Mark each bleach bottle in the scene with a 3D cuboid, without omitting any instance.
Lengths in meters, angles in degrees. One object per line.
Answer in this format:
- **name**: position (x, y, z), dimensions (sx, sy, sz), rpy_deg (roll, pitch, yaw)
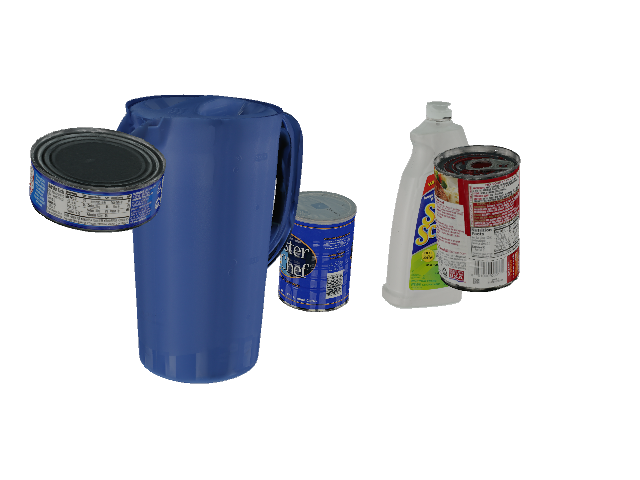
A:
- **bleach bottle**: position (0.133, -0.045, 1.322), dimensions (0.102, 0.251, 0.068), rpy_deg (-4, 17, -17)

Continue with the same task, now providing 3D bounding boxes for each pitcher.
- **pitcher**: position (-0.096, -0.006, 0.941), dimensions (0.149, 0.243, 0.145), rpy_deg (3, 16, 1)

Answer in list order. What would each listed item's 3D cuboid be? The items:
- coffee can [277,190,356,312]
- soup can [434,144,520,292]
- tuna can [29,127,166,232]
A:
- **coffee can**: position (-0.006, 0.014, 1.486), dimensions (0.103, 0.140, 0.103), rpy_deg (3, 25, -2)
- **soup can**: position (0.127, -0.018, 0.860), dimensions (0.068, 0.102, 0.068), rpy_deg (-4, 24, 2)
- **tuna can**: position (-0.144, -0.040, 0.690), dimensions (0.086, 0.034, 0.086), rpy_deg (9, 29, -5)
